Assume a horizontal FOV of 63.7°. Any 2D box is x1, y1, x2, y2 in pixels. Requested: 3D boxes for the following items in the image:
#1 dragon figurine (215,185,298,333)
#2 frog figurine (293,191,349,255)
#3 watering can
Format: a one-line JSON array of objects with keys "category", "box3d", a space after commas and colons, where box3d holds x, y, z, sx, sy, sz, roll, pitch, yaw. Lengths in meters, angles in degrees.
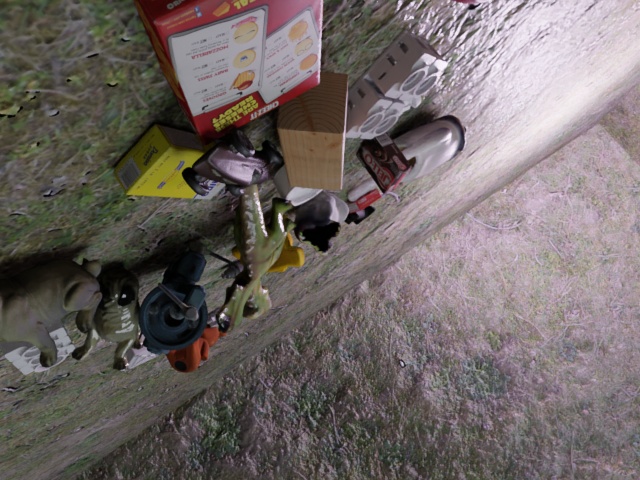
[{"category": "dragon figurine", "box3d": [-0.129, 0.048, 0.921, 0.122, 0.247, 0.404, 10, 161, 7]}, {"category": "frog figurine", "box3d": [0.004, -0.060, 1.199, 0.123, 0.163, 0.134, 2, 132, 7]}, {"category": "watering can", "box3d": [0.204, -0.189, 1.217, 0.227, 0.104, 0.343, -28, 178, -26]}]
